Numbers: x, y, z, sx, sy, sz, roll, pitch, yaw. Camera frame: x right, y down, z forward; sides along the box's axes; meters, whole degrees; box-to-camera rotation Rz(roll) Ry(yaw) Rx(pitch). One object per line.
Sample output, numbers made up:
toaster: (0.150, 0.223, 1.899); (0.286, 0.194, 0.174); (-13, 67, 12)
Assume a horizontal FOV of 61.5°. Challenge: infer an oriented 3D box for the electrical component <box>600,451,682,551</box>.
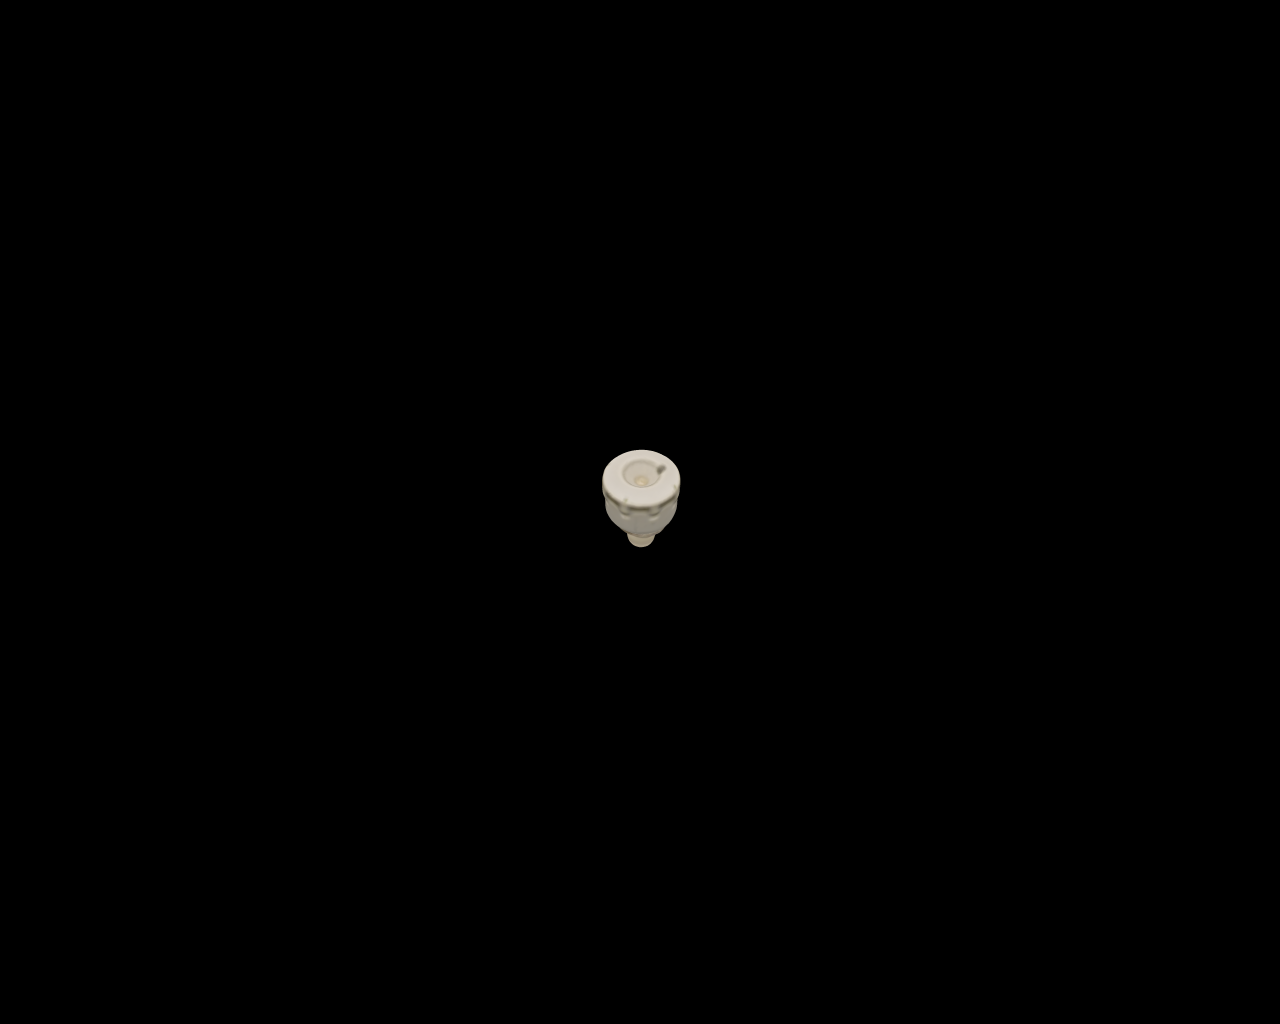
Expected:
electrical component: (0.001, -0.003, 0.650); (0.048, 0.048, 0.062); (0, -42, 0)
